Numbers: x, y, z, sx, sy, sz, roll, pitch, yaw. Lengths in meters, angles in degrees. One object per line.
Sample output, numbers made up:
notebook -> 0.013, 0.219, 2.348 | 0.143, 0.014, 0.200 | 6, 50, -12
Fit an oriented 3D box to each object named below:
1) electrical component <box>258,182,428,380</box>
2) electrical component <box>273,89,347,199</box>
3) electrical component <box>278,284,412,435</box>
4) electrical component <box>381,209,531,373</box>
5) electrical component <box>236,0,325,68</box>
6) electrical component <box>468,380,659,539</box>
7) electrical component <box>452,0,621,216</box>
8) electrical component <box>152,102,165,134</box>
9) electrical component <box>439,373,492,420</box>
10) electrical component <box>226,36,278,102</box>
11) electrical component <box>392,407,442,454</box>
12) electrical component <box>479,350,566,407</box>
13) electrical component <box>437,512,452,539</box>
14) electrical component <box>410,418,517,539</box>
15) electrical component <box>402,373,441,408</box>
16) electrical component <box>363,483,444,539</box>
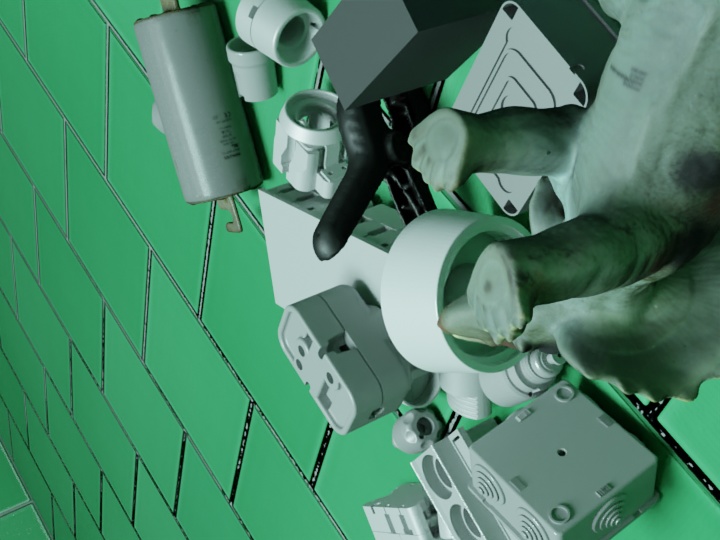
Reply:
electrical component -> 0.000, 0.000, 0.841 | 0.186, 0.060, 0.105 | 28, 132, 50
electrical component -> -0.035, -0.102, 0.835 | 0.078, 0.058, 0.057 | 49, 149, 31
electrical component -> -0.008, 0.061, 0.768 | 0.095, 0.059, 0.053 | 55, 149, 23
electrical component -> 0.074, 0.015, 0.683 | 0.060, 0.108, 0.108 | 4, 112, 53
electrical component -> -0.059, -0.187, 0.823 | 0.047, 0.055, 0.055 | 42, 142, 33
electrical component -> 0.127, 0.127, 0.675 | 0.100, 0.100, 0.048 | 43, 155, 38
electrical component -> 0.105, -0.095, 0.601 | 0.078, 0.057, 0.113 | 56, 149, 21
electrical component -> -0.176, -0.153, 1.053 | 0.062, 0.043, 0.043 | 9, 116, 56
electrical component -> 0.078, 0.071, 0.774 | 0.043, 0.043, 0.081 | 32, 135, 47
electrical component -> -0.089, -0.169, 0.900 | 0.040, 0.040, 0.046 | 37, 145, 43
electrical component -> 0.042, 0.136, 0.888 | 0.035, 0.035, 0.061 | 63, 153, 10
electrical component -> 0.112, 0.066, 0.717 | 0.040, 0.040, 0.078 | 65, 151, 7
electrical component -> 0.076, 0.175, 0.853 | 0.044, 0.044, 0.065 | -21, 86, 61
electrical component -> 0.099, 0.176, 0.789 | 0.121, 0.063, 0.078 | 60, 150, 15
electrical component -> 0.025, 0.082, 0.871 | 0.081, 0.043, 0.043 | 11, 119, 57
electrical component -> 0.050, 0.217, 0.913 | 0.089, 0.050, 0.055 | -21, 90, 62
